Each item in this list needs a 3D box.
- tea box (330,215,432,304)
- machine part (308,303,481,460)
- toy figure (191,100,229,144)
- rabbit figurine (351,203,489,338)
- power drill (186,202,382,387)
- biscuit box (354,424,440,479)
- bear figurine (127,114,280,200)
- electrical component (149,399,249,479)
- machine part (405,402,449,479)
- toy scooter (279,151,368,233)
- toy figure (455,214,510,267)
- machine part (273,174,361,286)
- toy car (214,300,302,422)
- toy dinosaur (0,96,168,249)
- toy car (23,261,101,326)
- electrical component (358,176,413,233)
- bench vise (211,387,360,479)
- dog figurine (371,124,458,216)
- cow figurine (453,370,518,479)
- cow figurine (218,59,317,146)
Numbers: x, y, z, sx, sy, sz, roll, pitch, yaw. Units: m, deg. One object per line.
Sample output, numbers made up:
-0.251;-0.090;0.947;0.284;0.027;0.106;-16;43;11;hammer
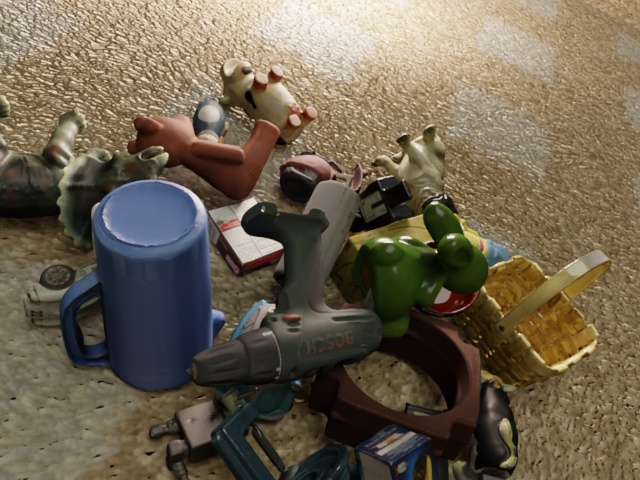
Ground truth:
0.110;0.028;0.852;0.169;0.098;0.068;-19;61;-32;tea box
0.098;0.180;0.697;0.201;0.087;0.201;18;33;6;machine part
-0.195;-0.178;0.927;0.064;0.057;0.154;-15;52;13;toy figure
0.138;0.029;0.694;0.170;0.158;0.121;-6;44;-13;rabbit figurine
-0.043;0.060;0.623;0.232;0.086;0.207;3;57;-27;power drill
0.096;0.304;0.566;0.063;0.059;0.202;-18;99;-35;biscuit box
-0.181;-0.144;0.821;0.196;0.120;0.132;27;59;-11;bear figurine
-0.134;0.230;0.616;0.102;0.045;0.078;-14;31;-35;electrical component
0.145;0.280;0.695;0.084;0.039;0.139;18;45;-19;machine part
0.023;-0.101;0.937;0.184;0.075;0.135;31;49;-6;toy scooter
0.259;0.031;0.927;0.180;0.089;0.082;26;30;-13;toy figure
-0.002;-0.002;0.810;0.079;0.079;0.243;26;66;-1;machine part
-0.062;0.138;0.683;0.109;0.103;0.162;23;48;-5;toy car
-0.413;-0.089;0.722;0.405;0.131;0.192;3;50;-13;toy dinosaur
-0.269;0.051;0.685;0.202;0.073;0.056;-24;63;-37;toy car
0.107;-0.063;0.849;0.048;0.119;0.075;-17;79;-42;electrical component
-0.042;0.269;0.553;0.240;0.129;0.223;55;43;2;bench vise
0.213;-0.106;1.025;0.172;0.121;0.190;-25;79;-33;dog figurine
0.228;0.237;0.725;0.068;0.098;0.167;15;47;-2;cow figurine
-0.111;-0.258;1.000;0.195;0.127;0.085;48;49;0;cow figurine
